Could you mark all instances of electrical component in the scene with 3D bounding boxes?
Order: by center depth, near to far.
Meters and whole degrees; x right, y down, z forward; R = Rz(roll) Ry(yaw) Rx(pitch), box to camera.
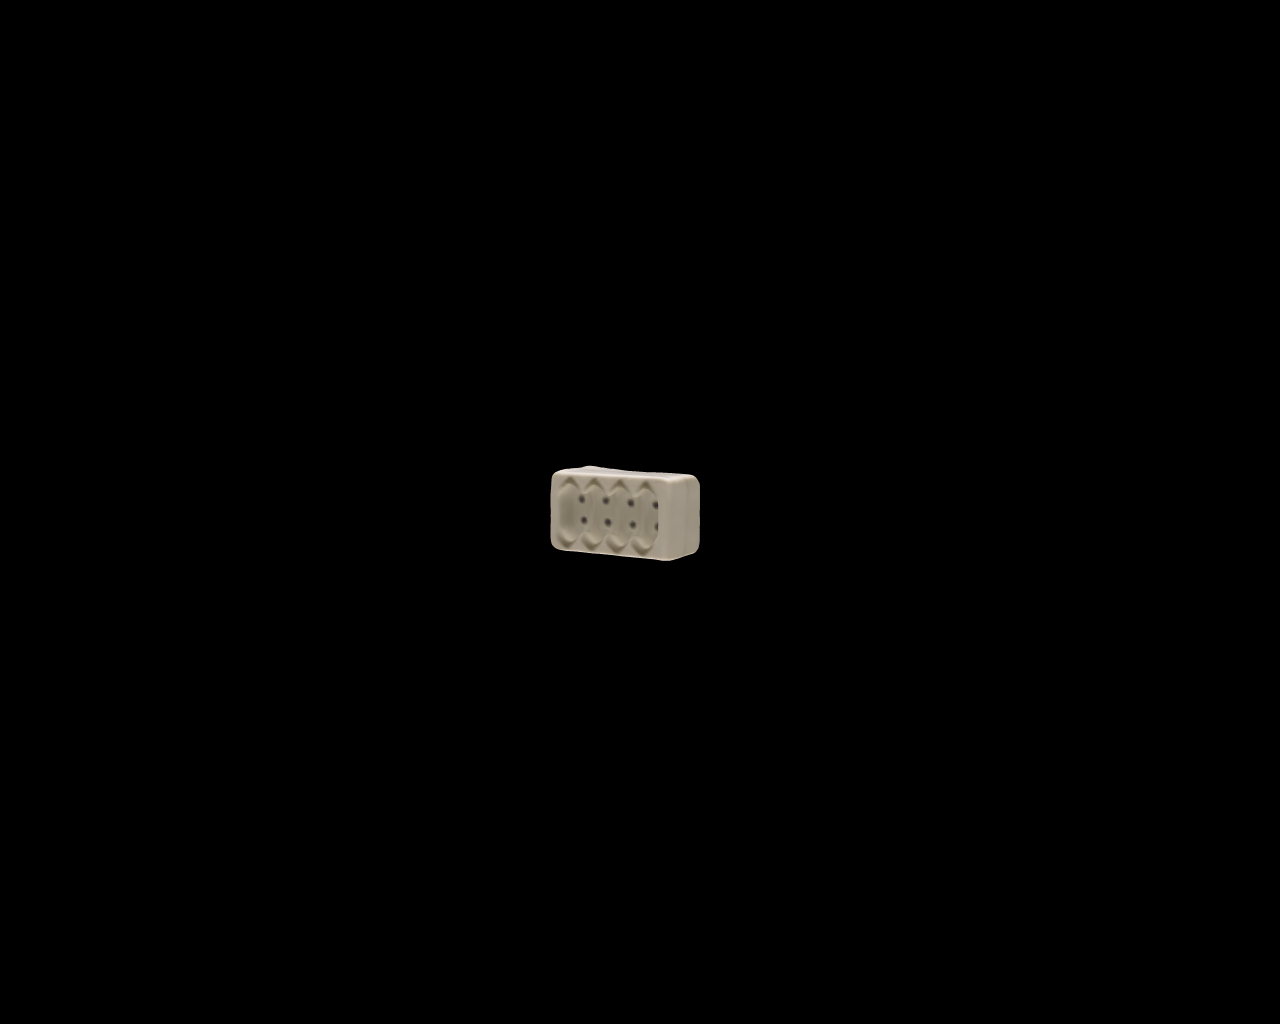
[{"bbox_3d":[0.001,-0.003,0.650,0.083,0.047,0.076,6,11,32],"label":"electrical component"}]
